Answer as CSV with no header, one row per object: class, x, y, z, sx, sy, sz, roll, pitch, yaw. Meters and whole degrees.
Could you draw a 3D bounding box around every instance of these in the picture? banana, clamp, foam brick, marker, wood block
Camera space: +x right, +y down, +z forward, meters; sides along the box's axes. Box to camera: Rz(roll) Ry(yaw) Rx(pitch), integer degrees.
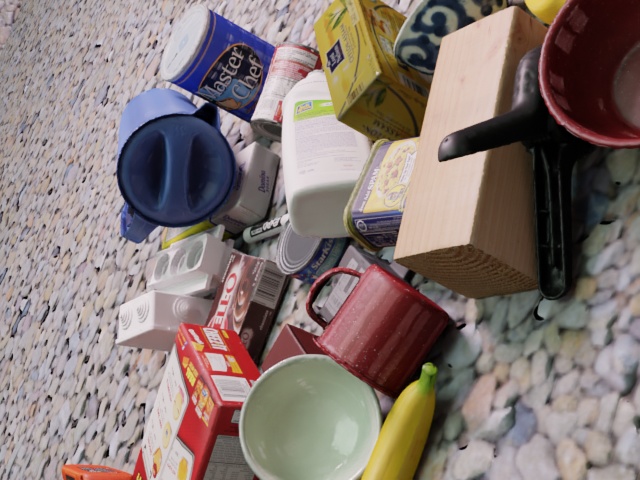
banana,0.047,0.190,0.835,0.037,0.069,0.198,18,78,23
clamp,0.161,-0.083,0.792,0.036,0.164,0.210,-5,53,44
foam brick,-0.012,0.124,0.993,0.053,0.051,0.078,-59,30,12
marker,-0.047,-0.016,1.187,0.121,0.020,0.020,-18,53,52
wood block,0.138,-0.068,0.858,0.090,0.090,0.206,-14,57,53

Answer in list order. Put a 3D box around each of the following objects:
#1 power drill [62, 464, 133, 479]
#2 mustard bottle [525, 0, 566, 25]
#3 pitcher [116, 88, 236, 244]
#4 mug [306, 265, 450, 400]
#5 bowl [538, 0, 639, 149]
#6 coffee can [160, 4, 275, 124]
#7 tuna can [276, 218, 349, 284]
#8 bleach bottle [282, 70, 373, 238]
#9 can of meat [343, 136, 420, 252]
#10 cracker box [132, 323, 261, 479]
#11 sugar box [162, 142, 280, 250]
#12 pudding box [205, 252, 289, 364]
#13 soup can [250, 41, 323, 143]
power drill,-0.245,0.332,1.114,0.185,0.057,0.187,-12,74,59
mustard bottle,0.211,-0.234,0.900,0.096,0.058,0.191,-44,36,26
pitcher,-0.190,-0.102,1.292,0.243,0.149,0.145,-125,19,-68
mug,0.044,0.068,0.889,0.081,0.117,0.093,-56,-3,3
bowl,0.239,-0.125,0.748,0.162,0.055,0.162,-17,59,29
coffee can,-0.111,-0.213,1.317,0.103,0.140,0.103,-38,39,39
tuna can,-0.007,0.001,1.096,0.086,0.033,0.086,-38,38,38
bleach bottle,0.012,-0.103,1.102,0.251,0.102,0.068,-94,-1,-52
can of meat,0.080,-0.043,0.925,0.084,0.057,0.102,-6,53,48
cracker box,-0.117,0.213,1.035,0.164,0.072,0.214,48,124,60
sugar box,-0.122,-0.044,1.304,0.177,0.048,0.093,-23,46,46
pudding box,-0.084,0.074,1.158,0.090,0.039,0.113,10,77,60
soup can,-0.035,-0.169,1.236,0.069,0.068,0.102,-1,67,58
